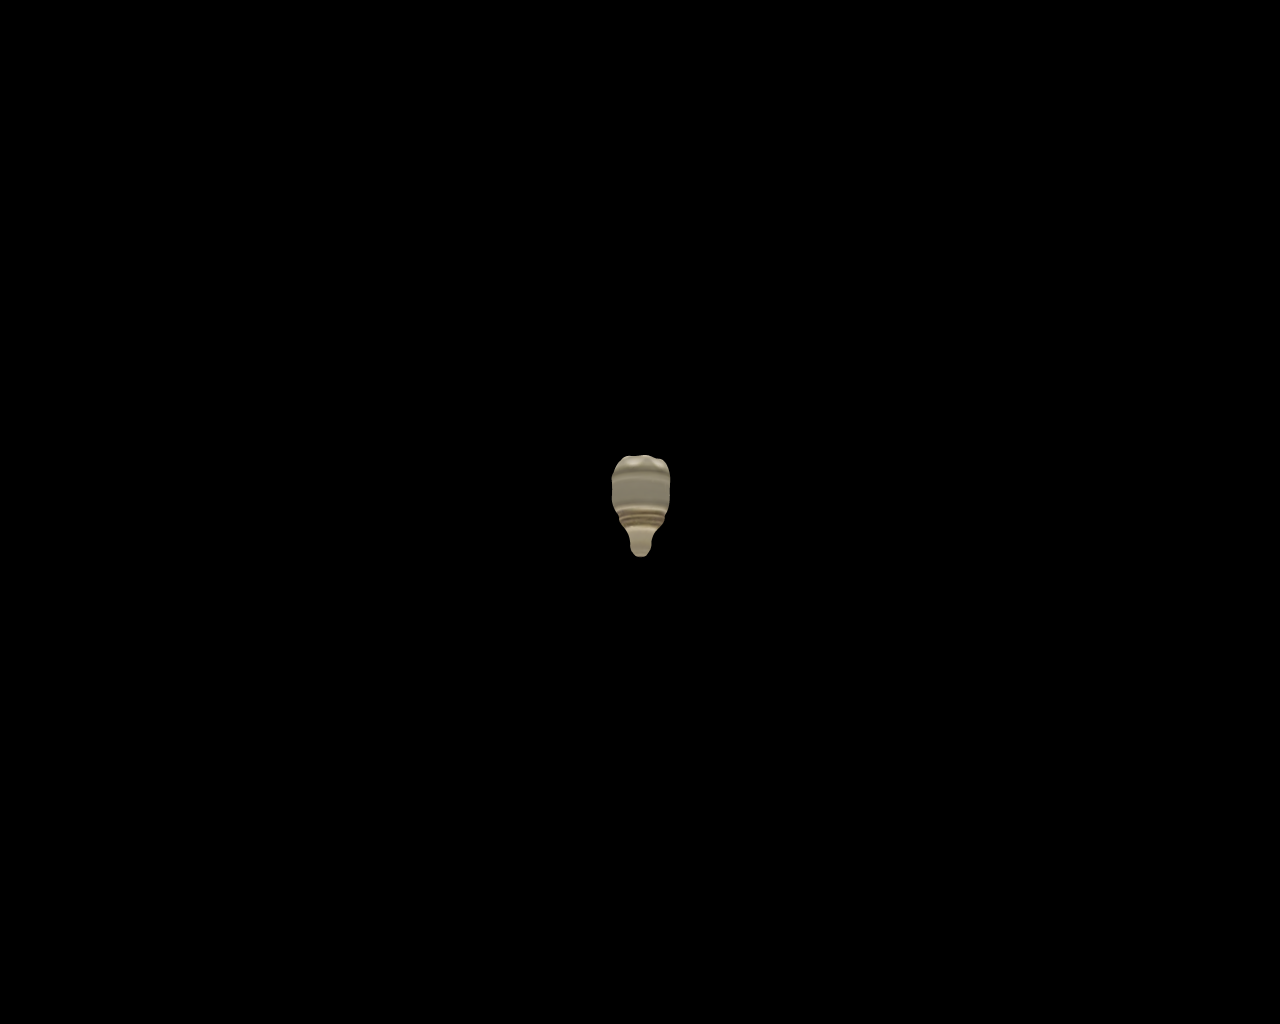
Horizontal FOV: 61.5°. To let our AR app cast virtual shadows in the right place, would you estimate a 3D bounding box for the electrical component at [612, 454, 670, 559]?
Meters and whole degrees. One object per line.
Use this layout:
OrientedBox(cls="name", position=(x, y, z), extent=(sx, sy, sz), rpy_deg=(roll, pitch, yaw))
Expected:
OrientedBox(cls="electrical component", position=(0.001, -0.003, 0.650), extent=(0.035, 0.061, 0.035), rpy_deg=(0, -11, 0))
